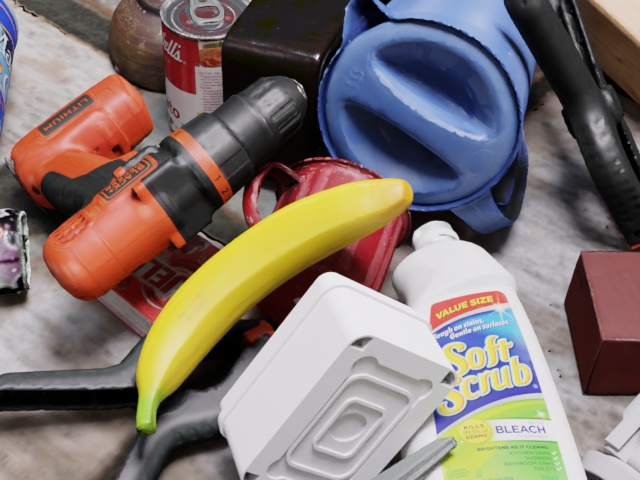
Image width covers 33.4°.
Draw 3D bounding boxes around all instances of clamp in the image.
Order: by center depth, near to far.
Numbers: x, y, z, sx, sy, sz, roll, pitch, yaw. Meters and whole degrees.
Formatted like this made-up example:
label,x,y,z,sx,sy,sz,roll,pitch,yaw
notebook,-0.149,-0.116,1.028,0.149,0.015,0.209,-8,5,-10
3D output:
label,x,y,z,sx,sy,sz,roll,pitch,yaw
clamp,-0.105,0.089,0.620,0.120,0.039,0.171,44,53,12
clamp,0.182,-0.091,0.724,0.036,0.210,0.164,-23,1,25

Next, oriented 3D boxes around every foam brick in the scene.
label,x,y,z,sx,sy,sz,roll,pitch,yaw
foam brick,0.189,0.051,0.669,0.051,0.053,0.078,2,46,-2

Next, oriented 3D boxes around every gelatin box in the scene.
label,x,y,z,sx,sy,sz,roll,pitch,yaw
gelatin box,-0.108,0.021,0.696,0.089,0.030,0.073,35,54,28

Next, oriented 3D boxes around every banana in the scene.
label,x,y,z,sx,sy,sz,roll,pitch,yaw
banana,-0.035,0.026,0.598,0.198,0.037,0.070,-43,49,-5

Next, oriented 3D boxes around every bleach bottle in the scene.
label,x,y,z,sx,sy,sz,roll,pitch,yaw
bleach bottle,0.083,0.083,0.626,0.102,0.068,0.251,-4,44,-6

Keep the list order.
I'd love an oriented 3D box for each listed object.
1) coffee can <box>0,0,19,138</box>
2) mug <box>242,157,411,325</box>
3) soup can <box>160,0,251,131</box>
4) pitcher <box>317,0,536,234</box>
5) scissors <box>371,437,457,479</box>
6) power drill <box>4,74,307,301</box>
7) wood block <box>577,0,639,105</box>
label,x,y,z,sx,sy,sz,roll,pitch,yaw
coffee can,-0.277,-0.116,0.770,0.102,0.103,0.140,-2,46,-6
mug,-0.004,0.001,0.670,0.093,0.117,0.081,-18,37,40
soup can,-0.082,-0.128,0.793,0.068,0.102,0.068,2,46,-2
pitcher,0.100,-0.122,0.771,0.145,0.149,0.242,18,33,10
scissors,-0.030,0.150,0.547,0.201,0.016,0.096,-44,51,-17
power drill,-0.114,-0.055,0.682,0.184,0.057,0.188,-39,31,-13
wood block,0.235,-0.202,0.839,0.091,0.090,0.206,-40,73,-3
